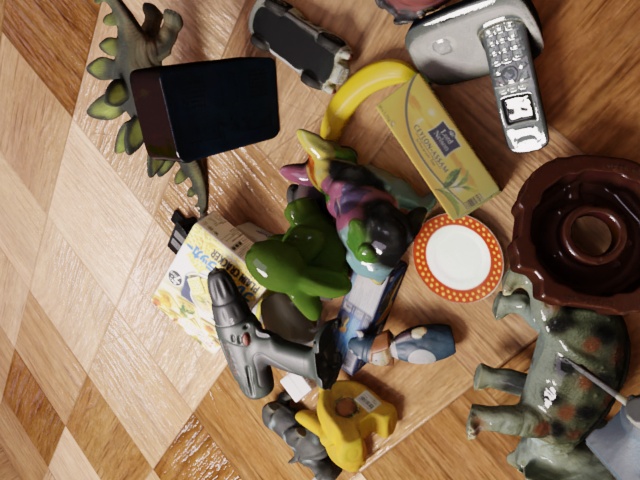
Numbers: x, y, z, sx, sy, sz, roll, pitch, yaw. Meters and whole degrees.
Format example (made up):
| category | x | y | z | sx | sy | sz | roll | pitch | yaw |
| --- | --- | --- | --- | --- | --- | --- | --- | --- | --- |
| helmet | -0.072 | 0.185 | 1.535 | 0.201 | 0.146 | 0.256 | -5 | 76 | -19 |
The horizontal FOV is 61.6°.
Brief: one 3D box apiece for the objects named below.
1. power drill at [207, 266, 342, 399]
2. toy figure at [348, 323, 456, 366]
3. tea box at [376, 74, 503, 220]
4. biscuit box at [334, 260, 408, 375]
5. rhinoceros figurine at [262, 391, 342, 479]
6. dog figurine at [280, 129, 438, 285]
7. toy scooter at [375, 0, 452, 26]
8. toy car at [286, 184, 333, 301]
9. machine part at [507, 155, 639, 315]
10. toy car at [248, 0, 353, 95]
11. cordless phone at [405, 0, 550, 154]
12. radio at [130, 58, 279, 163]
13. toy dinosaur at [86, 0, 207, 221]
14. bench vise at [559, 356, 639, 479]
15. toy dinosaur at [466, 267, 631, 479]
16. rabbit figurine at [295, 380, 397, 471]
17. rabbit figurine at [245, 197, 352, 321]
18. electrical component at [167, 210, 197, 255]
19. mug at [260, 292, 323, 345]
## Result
| category | x | y | z | sx | sy | sz | roll | pitch | yaw |
| --- | --- | --- | --- | --- | --- | --- | --- | --- | --- |
| power drill | -0.075 | 0.153 | 0.844 | 0.208 | 0.086 | 0.231 | 0 | 112 | 22 |
| toy figure | 0.117 | 0.153 | 0.783 | 0.155 | 0.058 | 0.064 | -10 | 106 | 10 |
| tea box | 0.151 | -0.112 | 0.668 | 0.068 | 0.098 | 0.169 | -34 | 80 | 20 |
| biscuit box | 0.069 | 0.114 | 0.840 | 0.059 | 0.063 | 0.202 | 32 | 123 | 25 |
| rhinoceros figurine | -0.037 | 0.371 | 1.004 | 0.190 | 0.073 | 0.112 | 39 | 124 | 22 |
| dog figurine | 0.035 | -0.059 | 0.741 | 0.219 | 0.191 | 0.108 | 32 | 130 | 7 |
| toy scooter | 0.085 | -0.333 | 0.669 | 0.184 | 0.075 | 0.135 | 54 | 129 | 15 |
| toy car | -0.002 | -0.003 | 0.863 | 0.089 | 0.053 | 0.202 | -1 | 102 | 25 |
| machine part | 0.289 | -0.005 | 0.576 | 0.179 | 0.056 | 0.179 | -1 | 81 | 8 |
| toy car | -0.031 | -0.287 | 0.784 | 0.202 | 0.056 | 0.073 | 42 | 122 | 24 |
| cordless phone | 0.192 | -0.186 | 0.632 | 0.147 | 0.089 | 0.184 | -7 | 105 | 39 |
| radio | -0.160 | -0.200 | 0.807 | 0.073 | 0.229 | 0.131 | 11 | 116 | 36 |
| toy dinosaur | -0.266 | -0.215 | 0.905 | 0.105 | 0.198 | 0.470 | 26 | 153 | 41 |
| bench vise | 0.391 | 0.156 | 0.540 | 0.240 | 0.223 | 0.129 | -47 | 29 | 12 |
| toy dinosaur | 0.295 | 0.146 | 0.646 | 0.192 | 0.131 | 0.404 | 14 | 106 | 13 |
| rabbit figurine | 0.035 | 0.324 | 0.910 | 0.163 | 0.122 | 0.173 | 25 | 138 | 33 |
| rabbit figurine | -0.037 | 0.038 | 0.763 | 0.159 | 0.170 | 0.121 | 50 | 119 | 10 |
| electrical component | -0.270 | -0.009 | 1.075 | 0.119 | 0.048 | 0.074 | 47 | 127 | 14 |
| mug | -0.052 | 0.139 | 0.936 | 0.109 | 0.081 | 0.107 | -39 | 75 | 33 |
